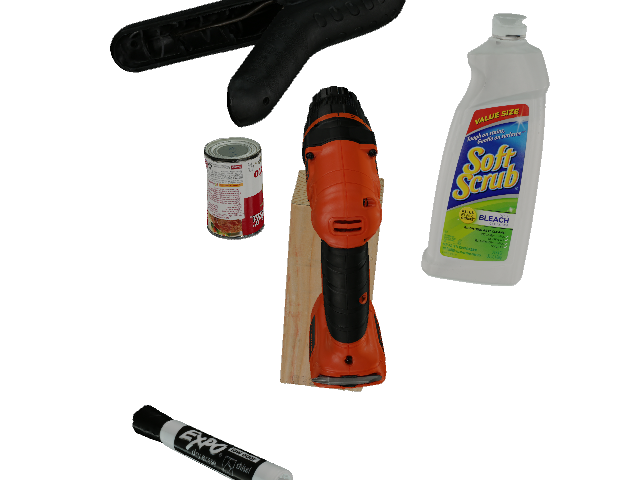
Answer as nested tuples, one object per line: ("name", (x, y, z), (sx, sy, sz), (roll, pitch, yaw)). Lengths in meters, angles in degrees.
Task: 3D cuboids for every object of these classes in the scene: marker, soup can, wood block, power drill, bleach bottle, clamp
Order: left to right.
("marker", (-0.067, 0.123, 0.629), (0.121, 0.020, 0.020), (16, 10, 37))
("soup can", (-0.101, -0.062, 1.242), (0.068, 0.102, 0.068), (0, 28, 0))
("clamp", (-0.011, -0.111, 0.548), (0.171, 0.039, 0.120), (-29, 45, -18))
("wood block", (0.012, 0.042, 1.103), (0.090, 0.206, 0.090), (6, 26, 3))
("power drill", (0.015, -0.002, 0.780), (0.057, 0.188, 0.184), (-3, 32, 2))
("bleach bottle", (0.156, -0.086, 1.004), (0.103, 0.251, 0.068), (8, 21, 12))
